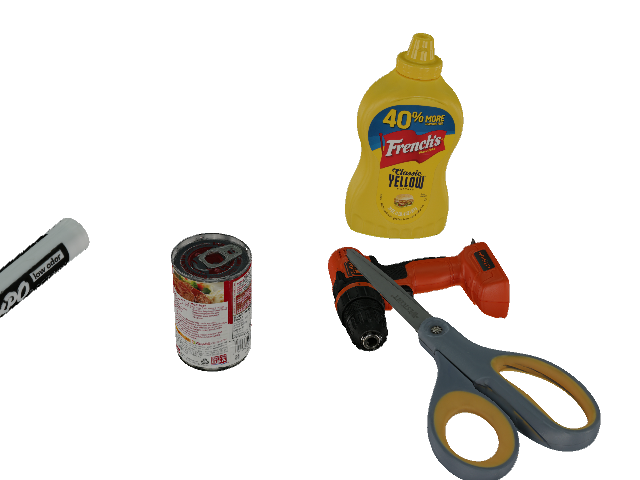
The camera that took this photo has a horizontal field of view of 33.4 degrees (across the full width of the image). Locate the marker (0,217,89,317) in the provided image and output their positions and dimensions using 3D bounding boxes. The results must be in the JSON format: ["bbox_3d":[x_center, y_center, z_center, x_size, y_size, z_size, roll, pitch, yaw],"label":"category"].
[{"bbox_3d":[-0.156,0.029,0.502,0.020,0.020,0.121,0,33,39],"label":"marker"}]

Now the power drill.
[{"bbox_3d":[0.107,0.057,1.169,0.187,0.057,0.184,-4,28,-7],"label":"power drill"}]

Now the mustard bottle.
[{"bbox_3d":[0.080,-0.096,0.976,0.096,0.192,0.058,3,30,-6],"label":"mustard bottle"}]

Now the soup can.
[{"bbox_3d":[-0.093,0.054,0.922,0.068,0.102,0.068,2,35,-1],"label":"soup can"}]

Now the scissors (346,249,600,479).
[{"bbox_3d":[0.057,0.067,0.591,0.202,0.016,0.096,28,50,36],"label":"scissors"}]
